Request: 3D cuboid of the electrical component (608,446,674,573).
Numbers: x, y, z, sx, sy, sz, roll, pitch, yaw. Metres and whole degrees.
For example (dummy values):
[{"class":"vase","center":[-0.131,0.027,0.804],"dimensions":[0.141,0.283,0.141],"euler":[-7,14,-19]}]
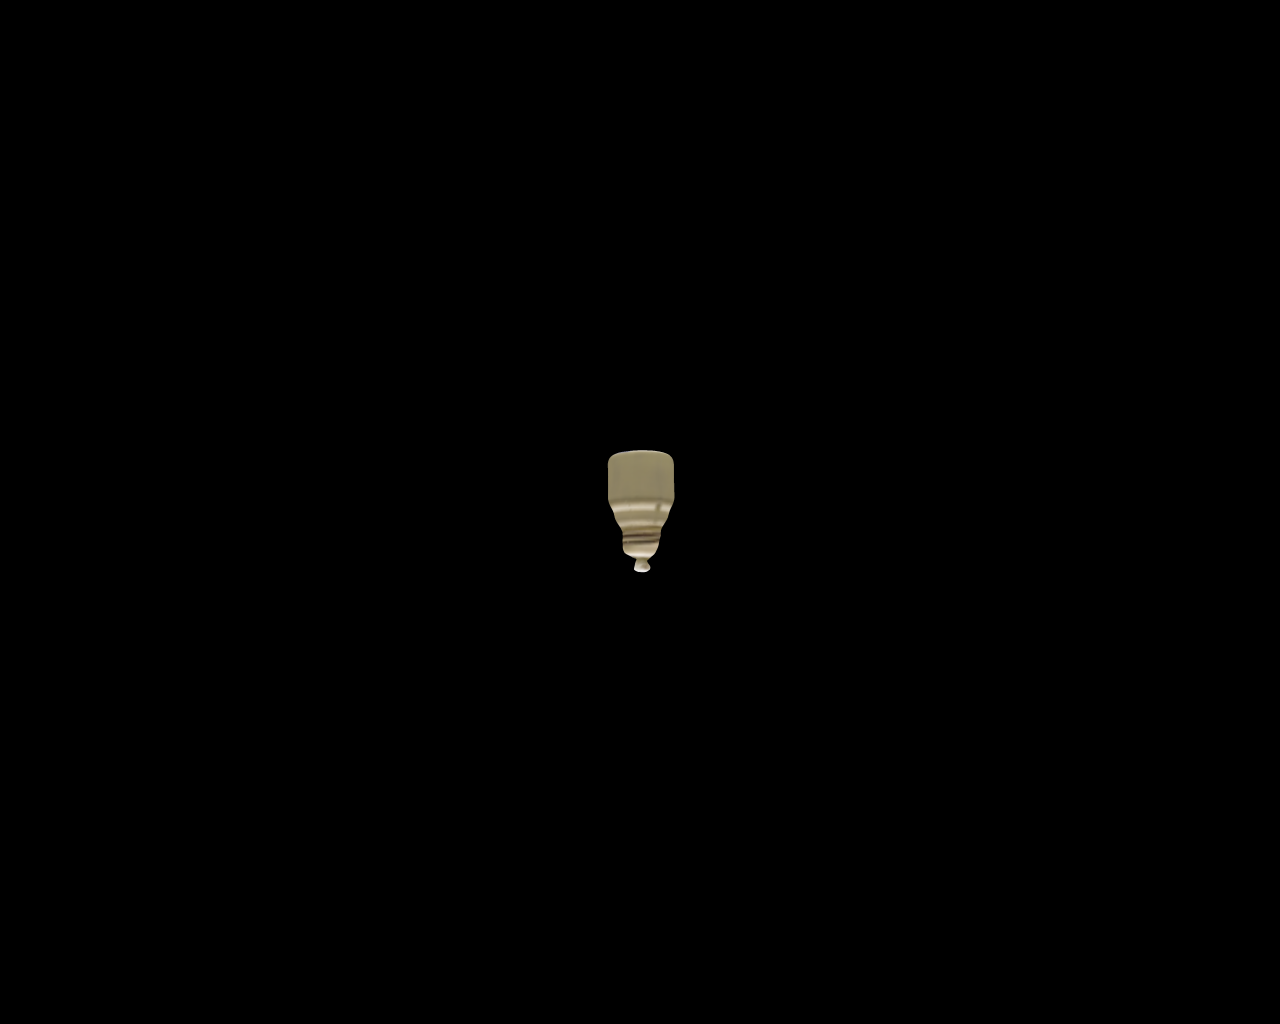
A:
[{"class":"electrical component","center":[0.001,-0.003,0.650],"dimensions":[0.040,0.078,0.040],"euler":[0,-7,0]}]
